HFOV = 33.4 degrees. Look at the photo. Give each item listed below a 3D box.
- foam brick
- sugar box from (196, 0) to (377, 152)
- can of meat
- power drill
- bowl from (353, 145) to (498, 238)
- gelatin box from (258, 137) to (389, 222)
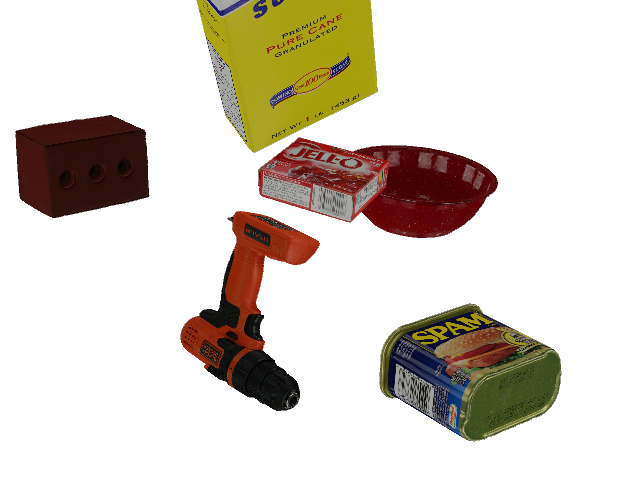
[{"bbox_3d":[-0.169,-0.054,0.756,0.078,0.053,0.051,-16,28,-34],"label":"foam brick"},{"bbox_3d":[-0.020,-0.135,0.595,0.093,0.048,0.176,-28,-31,-12],"label":"sugar box"},{"bbox_3d":[0.107,0.093,0.753,0.101,0.057,0.084,-14,27,-36],"label":"can of meat"},{"bbox_3d":[-0.068,0.074,1.172,0.185,0.188,0.057,27,11,39],"label":"power drill"},{"bbox_3d":[0.097,-0.045,1.088,0.162,0.055,0.162,4,24,-2],"label":"bowl"},{"bbox_3d":[0.003,-0.053,0.898,0.089,0.030,0.073,17,33,21],"label":"gelatin box"}]
